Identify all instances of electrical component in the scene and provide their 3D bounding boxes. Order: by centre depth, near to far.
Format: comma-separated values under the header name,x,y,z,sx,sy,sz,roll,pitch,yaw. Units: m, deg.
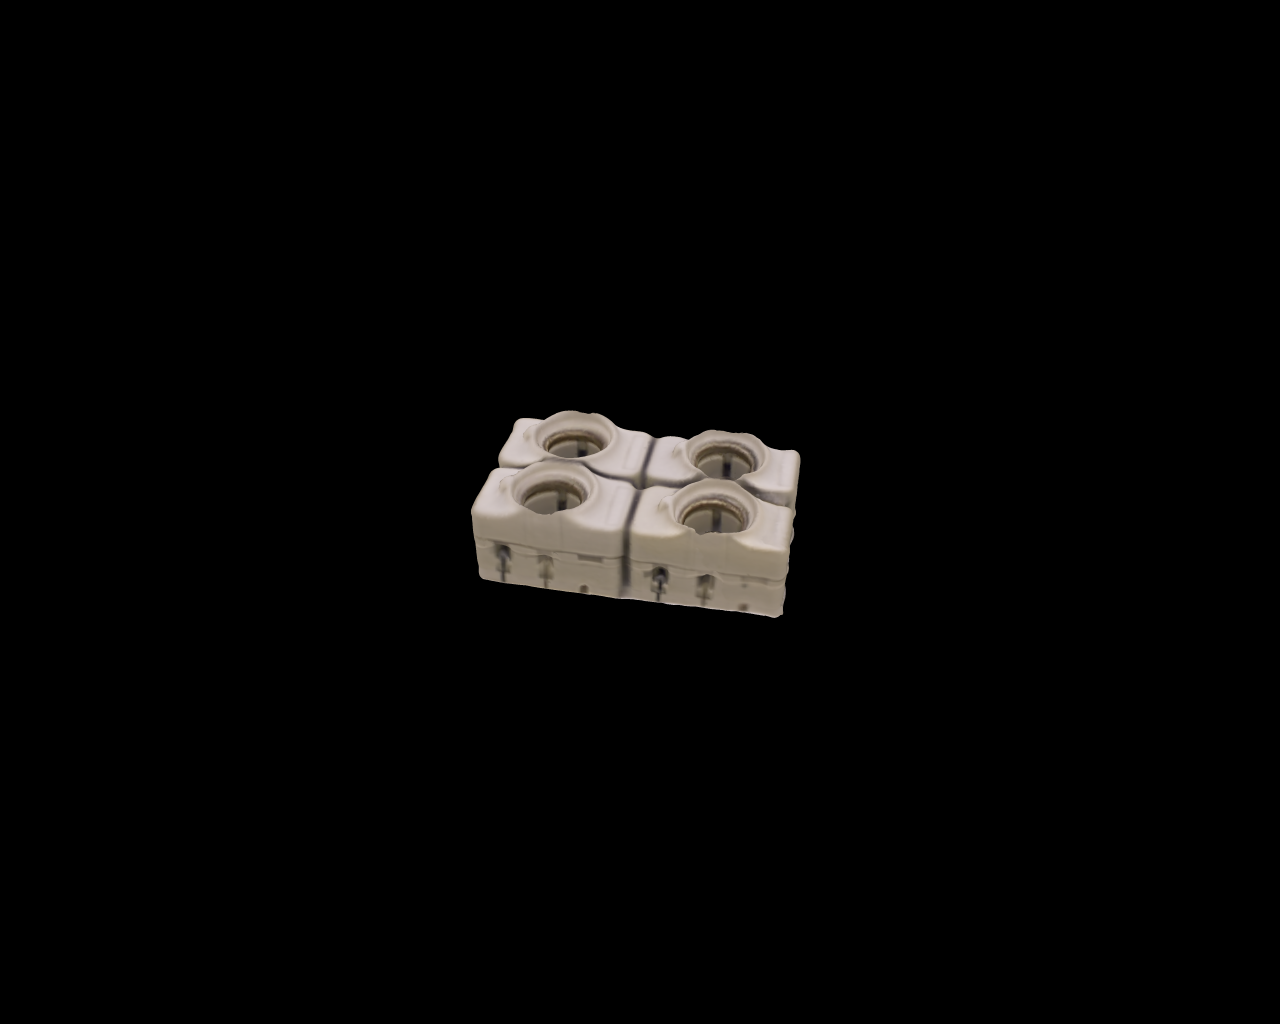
name,x,y,z,sx,sy,sz,roll,pitch,yaw
electrical component,0.001,-0.003,0.650,0.186,0.060,0.106,7,40,9
